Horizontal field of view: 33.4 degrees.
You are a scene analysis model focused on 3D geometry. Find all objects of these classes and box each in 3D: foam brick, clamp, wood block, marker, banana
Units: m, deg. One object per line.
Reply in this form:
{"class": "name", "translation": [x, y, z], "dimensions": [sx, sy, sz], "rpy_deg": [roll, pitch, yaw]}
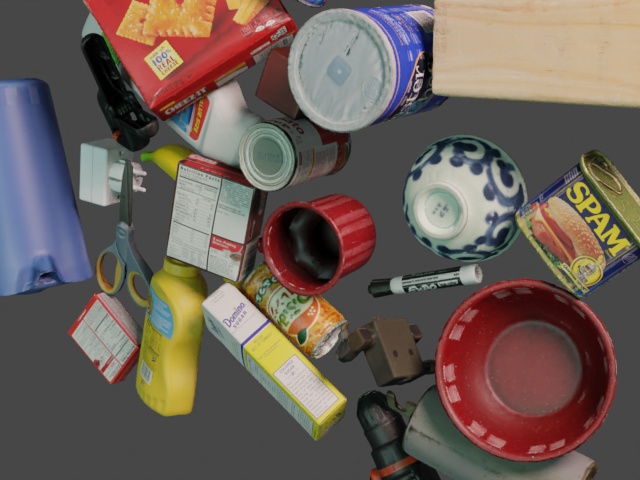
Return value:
{"class": "foam brick", "translation": [-0.015, -0.153, 1.023], "dimensions": [0.053, 0.078, 0.051], "rpy_deg": [33, 119, 21]}
{"class": "clamp", "translation": [-0.200, -0.130, 1.110], "dimensions": [0.039, 0.171, 0.120], "rpy_deg": [-27, 74, -10]}
{"class": "wood block", "translation": [0.205, -0.161, 0.875], "dimensions": [0.206, 0.090, 0.090], "rpy_deg": [9, 108, 30]}
{"class": "marker", "translation": [0.100, 0.041, 1.037], "dimensions": [0.121, 0.020, 0.020], "rpy_deg": [-11, 97, 34]}
{"class": "banana", "translation": [-0.123, -0.033, 1.151], "dimensions": [0.198, 0.037, 0.070], "rpy_deg": [57, 147, 10]}

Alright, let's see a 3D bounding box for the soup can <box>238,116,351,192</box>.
{"class": "soup can", "translation": [-0.024, -0.087, 1.031], "dimensions": [0.069, 0.102, 0.068], "rpy_deg": [9, 107, 31]}

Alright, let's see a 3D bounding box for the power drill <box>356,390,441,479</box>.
{"class": "power drill", "translation": [0.035, 0.268, 1.096], "dimensions": [0.188, 0.057, 0.184], "rpy_deg": [-32, 79, 23]}

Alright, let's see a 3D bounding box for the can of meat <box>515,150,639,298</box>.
{"class": "can of meat", "translation": [0.231, -0.012, 0.918], "dimensions": [0.084, 0.057, 0.102], "rpy_deg": [-42, 80, 35]}

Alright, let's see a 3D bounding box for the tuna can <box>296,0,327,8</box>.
{"class": "tuna can", "translation": [-0.017, -0.259, 0.992], "dimensions": [0.034, 0.086, 0.086], "rpy_deg": [-43, 79, 31]}

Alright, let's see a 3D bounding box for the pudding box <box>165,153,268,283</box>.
{"class": "pudding box", "translation": [-0.106, -0.022, 1.090], "dimensions": [0.090, 0.039, 0.113], "rpy_deg": [20, 115, 17]}

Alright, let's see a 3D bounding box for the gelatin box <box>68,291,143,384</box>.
{"class": "gelatin box", "translation": [-0.249, 0.116, 1.270], "dimensions": [0.089, 0.030, 0.073], "rpy_deg": [47, 121, 14]}

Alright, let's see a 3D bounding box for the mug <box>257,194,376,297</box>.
{"class": "mug", "translation": [-0.007, 0.001, 1.056], "dimensions": [0.117, 0.081, 0.093], "rpy_deg": [-4, 100, 33]}

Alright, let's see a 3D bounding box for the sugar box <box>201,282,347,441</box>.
{"class": "sugar box", "translation": [-0.048, 0.127, 1.110], "dimensions": [0.176, 0.048, 0.093], "rpy_deg": [46, 164, 15]}

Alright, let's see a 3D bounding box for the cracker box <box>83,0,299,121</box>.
{"class": "cracker box", "translation": [-0.144, -0.250, 1.040], "dimensions": [0.164, 0.072, 0.214], "rpy_deg": [-31, 84, 2]}

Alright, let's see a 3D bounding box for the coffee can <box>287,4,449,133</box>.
{"class": "coffee can", "translation": [0.051, -0.155, 0.943], "dimensions": [0.103, 0.140, 0.103], "rpy_deg": [9, 107, 30]}

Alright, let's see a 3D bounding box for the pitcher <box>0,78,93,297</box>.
{"class": "pitcher", "translation": [-0.353, -0.059, 1.241], "dimensions": [0.149, 0.144, 0.243], "rpy_deg": [-7, 95, 21]}

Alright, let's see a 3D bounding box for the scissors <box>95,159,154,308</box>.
{"class": "scissors", "translation": [-0.205, 0.005, 1.195], "dimensions": [0.096, 0.016, 0.202], "rpy_deg": [39, 135, 8]}

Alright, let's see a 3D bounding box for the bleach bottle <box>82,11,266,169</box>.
{"class": "bleach bottle", "translation": [-0.134, -0.165, 1.106], "dimensions": [0.251, 0.068, 0.103], "rpy_deg": [45, 121, 12]}

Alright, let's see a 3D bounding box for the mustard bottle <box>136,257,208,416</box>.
{"class": "mustard bottle", "translation": [-0.162, 0.091, 1.184], "dimensions": [0.096, 0.058, 0.192], "rpy_deg": [40, 125, 55]}

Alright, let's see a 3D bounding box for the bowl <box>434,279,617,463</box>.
{"class": "bowl", "translation": [0.188, 0.117, 0.963], "dimensions": [0.162, 0.055, 0.162], "rpy_deg": [-2, 85, 22]}
